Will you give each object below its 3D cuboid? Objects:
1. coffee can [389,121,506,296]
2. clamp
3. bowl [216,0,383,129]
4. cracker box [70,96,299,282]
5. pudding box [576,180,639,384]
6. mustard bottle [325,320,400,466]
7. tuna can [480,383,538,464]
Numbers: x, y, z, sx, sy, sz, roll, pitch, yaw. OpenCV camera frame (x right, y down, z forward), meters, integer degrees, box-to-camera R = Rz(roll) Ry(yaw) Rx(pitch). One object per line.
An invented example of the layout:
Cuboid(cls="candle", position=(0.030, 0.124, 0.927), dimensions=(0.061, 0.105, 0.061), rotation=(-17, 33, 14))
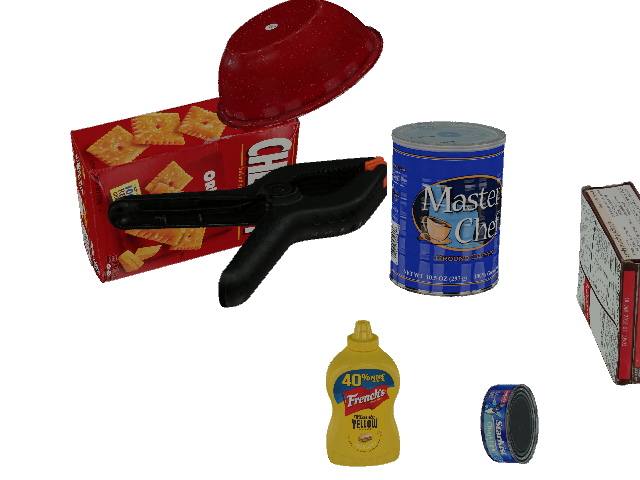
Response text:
Cuboid(cls="coffee can", position=(0.116, -0.031, 0.983), dimensions=(0.103, 0.140, 0.103), rotation=(0, 17, 0))
Cuboid(cls="clamp", position=(-0.040, -0.024, 0.786), dimensions=(0.209, 0.036, 0.165), rotation=(-26, 37, -37))
Cuboid(cls="bowl", position=(-0.030, -0.165, 0.931), dimensions=(0.162, 0.055, 0.162), rotation=(-21, 31, 13))
Cuboid(cls="cracker box", position=(-0.133, -0.054, 1.073), dimensions=(0.213, 0.072, 0.164), rotation=(-15, -38, -19))
Cuboid(cls="pudding box", position=(0.195, 0.025, 0.685), dimensions=(0.039, 0.090, 0.113), rotation=(-4, 27, 0))
Cuboid(cls="mustard bottle", position=(0.055, 0.197, 1.390), dimensions=(0.096, 0.192, 0.058), rotation=(-1, 15, -3))
Cuboid(cls="tuna can", position=(0.206, 0.199, 1.162), dimensions=(0.034, 0.086, 0.086), rotation=(-5, -3, 33))
